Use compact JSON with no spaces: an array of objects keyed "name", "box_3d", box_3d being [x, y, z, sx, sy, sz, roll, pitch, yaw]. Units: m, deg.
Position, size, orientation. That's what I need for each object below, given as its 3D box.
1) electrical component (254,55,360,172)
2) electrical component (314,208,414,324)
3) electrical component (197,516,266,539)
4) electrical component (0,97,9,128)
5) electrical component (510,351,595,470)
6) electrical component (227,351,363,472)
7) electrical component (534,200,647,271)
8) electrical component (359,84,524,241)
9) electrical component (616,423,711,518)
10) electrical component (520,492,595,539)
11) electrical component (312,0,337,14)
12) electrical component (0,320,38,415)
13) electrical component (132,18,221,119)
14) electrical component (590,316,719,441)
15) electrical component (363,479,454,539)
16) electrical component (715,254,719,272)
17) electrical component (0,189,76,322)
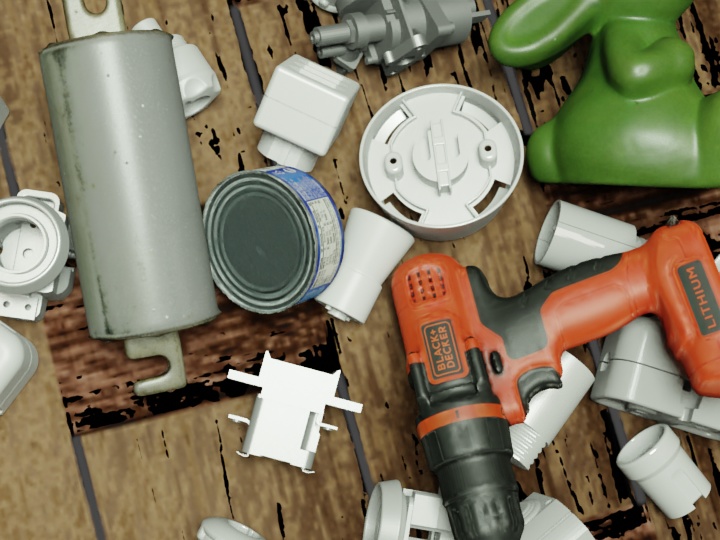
[{"name":"electrical component","box_3d":[-0.039,-0.086,0.665,0.047,0.065,0.076,25,108,-2]},{"name":"electrical component","box_3d":[0.000,0.000,0.665,0.044,0.044,0.065,27,84,-1]},{"name":"electrical component","box_3d":[-0.082,0.179,0.626,0.048,0.048,0.062,27,86,-1]},{"name":"electrical component","box_3d":[-0.285,-0.082,0.638,0.109,0.056,0.108,26,79,-2]},{"name":"electrical component","box_3d":[0.103,0.087,0.660,0.043,0.043,0.081,38,79,1]},{"name":"electrical component","box_3d":[-0.043,0.085,0.646,0.081,0.042,0.063,15,83,-3]},{"name":"electrical component","box_3d":[0.157,-0.011,0.681,0.081,0.043,0.043,19,80,-3]},{"name":"electrical component","box_3d":[0.050,-0.066,0.666,0.099,0.064,0.099,-1,78,4]},{"name":"electrical component","box_3d":[0.189,0.125,0.667,0.040,0.040,0.046,-41,93,-11]},{"name":"electrical component","box_3d":[0.108,0.174,0.630,0.051,0.080,0.080,-36,86,-15]},{"name":"electrical component","box_3d":[-0.011,-0.195,0.683,0.048,0.062,0.048,1,81,-6]},{"name":"electrical component","box_3d":[-0.235,0.070,0.618,0.054,0.059,0.095,35,79,0]},{"name":"electrical component","box_3d":[-0.119,-0.127,0.670,0.043,0.043,0.062,-33,84,-10]},{"name":"electrical component","box_3d":[0.199,0.065,0.669,0.095,0.053,0.059,18,80,-3]},{"name":"electrical component","box_3d":[0.034,0.156,0.635,0.057,0.058,0.078,11,80,-8]},{"name":"electrical component","box_3d":[0.256,0.011,0.683,0.057,0.058,0.078,40,79,-2]},{"name":"electrical component","box_3d":[-0.199,-0.011,0.636,0.058,0.057,0.078,8,80,-5]}]
